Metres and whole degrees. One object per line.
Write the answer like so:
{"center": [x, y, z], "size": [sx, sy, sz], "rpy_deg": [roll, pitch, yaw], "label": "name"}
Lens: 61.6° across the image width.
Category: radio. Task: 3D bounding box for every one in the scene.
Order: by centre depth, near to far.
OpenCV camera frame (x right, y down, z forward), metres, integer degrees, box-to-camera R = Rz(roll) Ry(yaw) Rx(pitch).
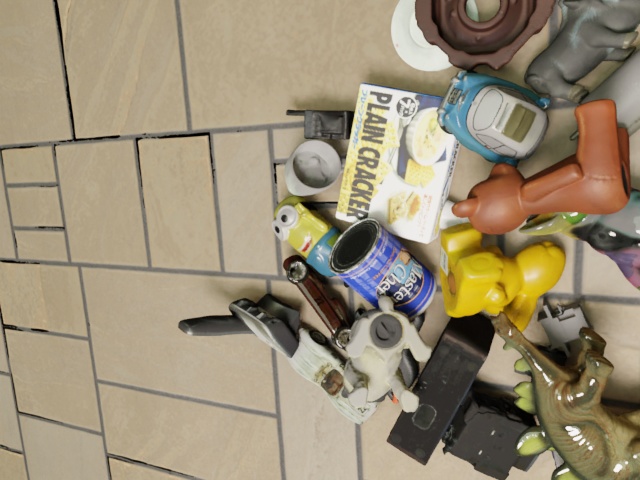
{"center": [0.188, 0.224, 0.834], "size": [0.073, 0.131, 0.229], "rpy_deg": [27, 111, 17], "label": "radio"}

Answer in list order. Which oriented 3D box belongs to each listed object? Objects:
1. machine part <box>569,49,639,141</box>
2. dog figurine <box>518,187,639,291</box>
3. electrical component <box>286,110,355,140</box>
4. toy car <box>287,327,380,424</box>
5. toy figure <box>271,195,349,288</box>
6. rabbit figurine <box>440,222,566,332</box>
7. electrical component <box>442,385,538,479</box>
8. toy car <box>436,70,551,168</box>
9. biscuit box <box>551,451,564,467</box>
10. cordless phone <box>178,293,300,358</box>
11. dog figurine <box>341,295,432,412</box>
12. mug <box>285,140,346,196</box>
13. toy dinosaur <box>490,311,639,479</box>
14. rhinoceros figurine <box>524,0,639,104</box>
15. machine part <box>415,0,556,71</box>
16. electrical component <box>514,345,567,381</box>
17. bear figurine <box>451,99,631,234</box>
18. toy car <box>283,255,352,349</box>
{"center": [0.416, -0.205, 0.663], "size": [0.079, 0.079, 0.243], "rpy_deg": [48, 117, 9], "label": "machine part"}
{"center": [0.383, -0.003, 0.709], "size": [0.219, 0.108, 0.191], "rpy_deg": [-2, 102, 31], "label": "dog figurine"}
{"center": [0.003, -0.187, 0.870], "size": [0.119, 0.075, 0.047], "rpy_deg": [5, 103, 21], "label": "electrical component"}
{"center": [0.019, 0.240, 0.962], "size": [0.202, 0.056, 0.073], "rpy_deg": [40, 115, 13], "label": "toy car"}
{"center": [-0.004, 0.000, 0.912], "size": [0.180, 0.089, 0.082], "rpy_deg": [38, 101, 5], "label": "toy figure"}
{"center": [0.266, 0.057, 0.765], "size": [0.173, 0.122, 0.162], "rpy_deg": [-12, 115, -6], "label": "rabbit figurine"}
{"center": [0.272, 0.303, 0.834], "size": [0.134, 0.058, 0.114], "rpy_deg": [21, 113, 1], "label": "electrical component"}
{"center": [0.243, -0.160, 0.711], "size": [0.161, 0.103, 0.109], "rpy_deg": [22, 101, -21], "label": "toy car"}
{"center": [0.440, 0.293, 0.764], "size": [0.203, 0.063, 0.059], "rpy_deg": [-14, 94, 27], "label": "biscuit box"}
{"center": [-0.140, 0.154, 0.936], "size": [0.147, 0.184, 0.088], "rpy_deg": [21, 105, 48], "label": "cordless phone"}
{"center": [0.080, 0.174, 0.834], "size": [0.121, 0.190, 0.172], "rpy_deg": [17, 82, -6], "label": "dog figurine"}
{"center": [-0.010, -0.114, 0.884], "size": [0.107, 0.109, 0.080], "rpy_deg": [-21, 86, 69], "label": "mug"}
{"center": [0.388, 0.278, 0.700], "size": [0.471, 0.105, 0.198], "rpy_deg": [45, 122, 9], "label": "toy dinosaur"}
{"center": [0.348, -0.268, 0.691], "size": [0.112, 0.073, 0.190], "rpy_deg": [46, 118, 22], "label": "rhinoceros figurine"}
{"center": [0.221, -0.318, 0.731], "size": [0.180, 0.056, 0.179], "rpy_deg": [3, 102, 16], "label": "machine part"}
{"center": [0.346, 0.191, 0.811], "size": [0.094, 0.021, 0.063], "rpy_deg": [13, 106, 24], "label": "electrical component"}
{"center": [0.269, -0.075, 0.665], "size": [0.196, 0.120, 0.132], "rpy_deg": [-7, 70, 41], "label": "bear figurine"}
{"center": [0.005, 0.110, 0.925], "size": [0.053, 0.089, 0.202], "rpy_deg": [-36, 84, -10], "label": "toy car"}
